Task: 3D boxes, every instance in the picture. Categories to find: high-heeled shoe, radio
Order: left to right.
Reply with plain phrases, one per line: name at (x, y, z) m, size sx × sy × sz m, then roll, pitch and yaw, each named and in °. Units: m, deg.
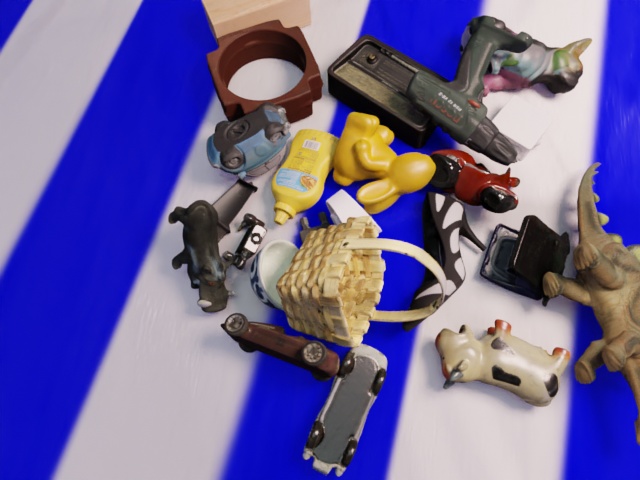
radio at (0.138, -0.291, 1.043) m, size 0.230 × 0.073 × 0.131 m, roll 37°, pitch 74°, yaw 14°
high-heeled shoe at (0.177, 0.026, 0.900) m, size 0.145 × 0.086 × 0.249 m, roll 43°, pitch 63°, yaw 9°

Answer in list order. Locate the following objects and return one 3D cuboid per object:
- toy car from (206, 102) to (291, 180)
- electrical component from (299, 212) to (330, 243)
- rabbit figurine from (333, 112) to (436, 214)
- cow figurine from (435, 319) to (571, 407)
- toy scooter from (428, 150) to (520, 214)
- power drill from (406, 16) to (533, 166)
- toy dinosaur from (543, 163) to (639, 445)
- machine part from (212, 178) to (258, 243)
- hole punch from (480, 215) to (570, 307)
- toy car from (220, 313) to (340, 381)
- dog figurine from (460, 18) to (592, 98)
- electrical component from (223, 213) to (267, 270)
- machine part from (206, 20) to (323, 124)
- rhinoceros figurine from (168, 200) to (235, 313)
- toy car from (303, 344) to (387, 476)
toy car at (-0.120, -0.171, 0.982) m, size 0.162 × 0.102 × 0.109 m, roll -26°, pitch 51°, yaw 5°
electrical component at (-0.002, -0.003, 0.957) m, size 0.063 × 0.021 × 0.094 m, roll -15°, pitch 67°, yaw -4°
rabbit figurine at (0.112, -0.129, 0.944) m, size 0.173 × 0.121 × 0.162 m, roll 23°, pitch 82°, yaw 22°
cow figurine at (0.272, 0.193, 0.834) m, size 0.195 × 0.085 × 0.127 m, roll 24°, pitch 64°, yaw 11°
toy scooter at (0.283, -0.110, 0.956) m, size 0.135 × 0.075 × 0.184 m, roll -22°, pitch 46°, yaw -41°
power drill at (0.285, -0.266, 0.941) m, size 0.232 × 0.086 × 0.207 m, roll 30°, pitch 100°, yaw 8°
toy dinosaur at (0.457, 0.071, 0.841) m, size 0.198 × 0.105 × 0.471 m, roll 7°, pitch 66°, yaw -24°
machine part at (-0.172, -0.057, 0.979) m, size 0.084 × 0.039 × 0.139 m, roll 37°, pitch 75°, yaw 21°
hole punch at (0.344, 0.032, 0.904) m, size 0.115 × 0.092 × 0.142 m, roll 33°, pitch 66°, yaw -18°
toy car at (-0.063, 0.162, 0.841) m, size 0.202 × 0.089 × 0.053 m, roll 17°, pitch 67°, yaw 23°
dog figurine at (0.406, -0.361, 1.049) m, size 0.219 × 0.108 × 0.191 m, roll -11°, pitch 64°, yaw -7°
electrical component at (-0.132, 0.003, 0.939) m, size 0.045 × 0.078 × 0.102 m, roll 30°, pitch 76°, yaw -11°
machine part at (-0.108, -0.320, 1.061) m, size 0.201 × 0.087 × 0.201 m, roll -20°, pitch 68°, yaw -4°
rhinoceros figurine at (-0.191, 0.026, 0.898) m, size 0.112 × 0.073 × 0.190 m, roll 5°, pitch 106°, yaw 42°
toy car at (0.042, 0.258, 0.829) m, size 0.074 × 0.056 × 0.201 m, roll 25°, pitch 71°, yaw 5°
